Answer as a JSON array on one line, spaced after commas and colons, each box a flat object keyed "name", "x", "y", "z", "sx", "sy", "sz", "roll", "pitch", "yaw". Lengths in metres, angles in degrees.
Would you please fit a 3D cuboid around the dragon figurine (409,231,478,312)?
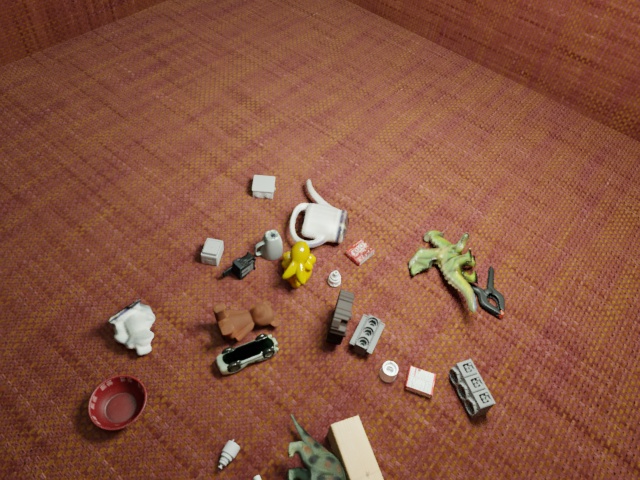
[{"name": "dragon figurine", "x": 0.451, "y": 0.100, "z": 1.906, "sx": 0.242, "sy": 0.119, "sz": 0.420, "roll": -7, "pitch": 41, "yaw": 20}]

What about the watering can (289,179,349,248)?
[{"name": "watering can", "x": 0.006, "y": -0.101, "z": 2.010, "sx": 0.224, "sy": 0.101, "sz": 0.356, "roll": 12, "pitch": 50, "yaw": 2}]

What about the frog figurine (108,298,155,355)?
[{"name": "frog figurine", "x": -0.582, "y": 0.284, "z": 1.640, "sx": 0.140, "sy": 0.121, "sz": 0.159, "roll": -38, "pitch": 100, "yaw": -40}]
